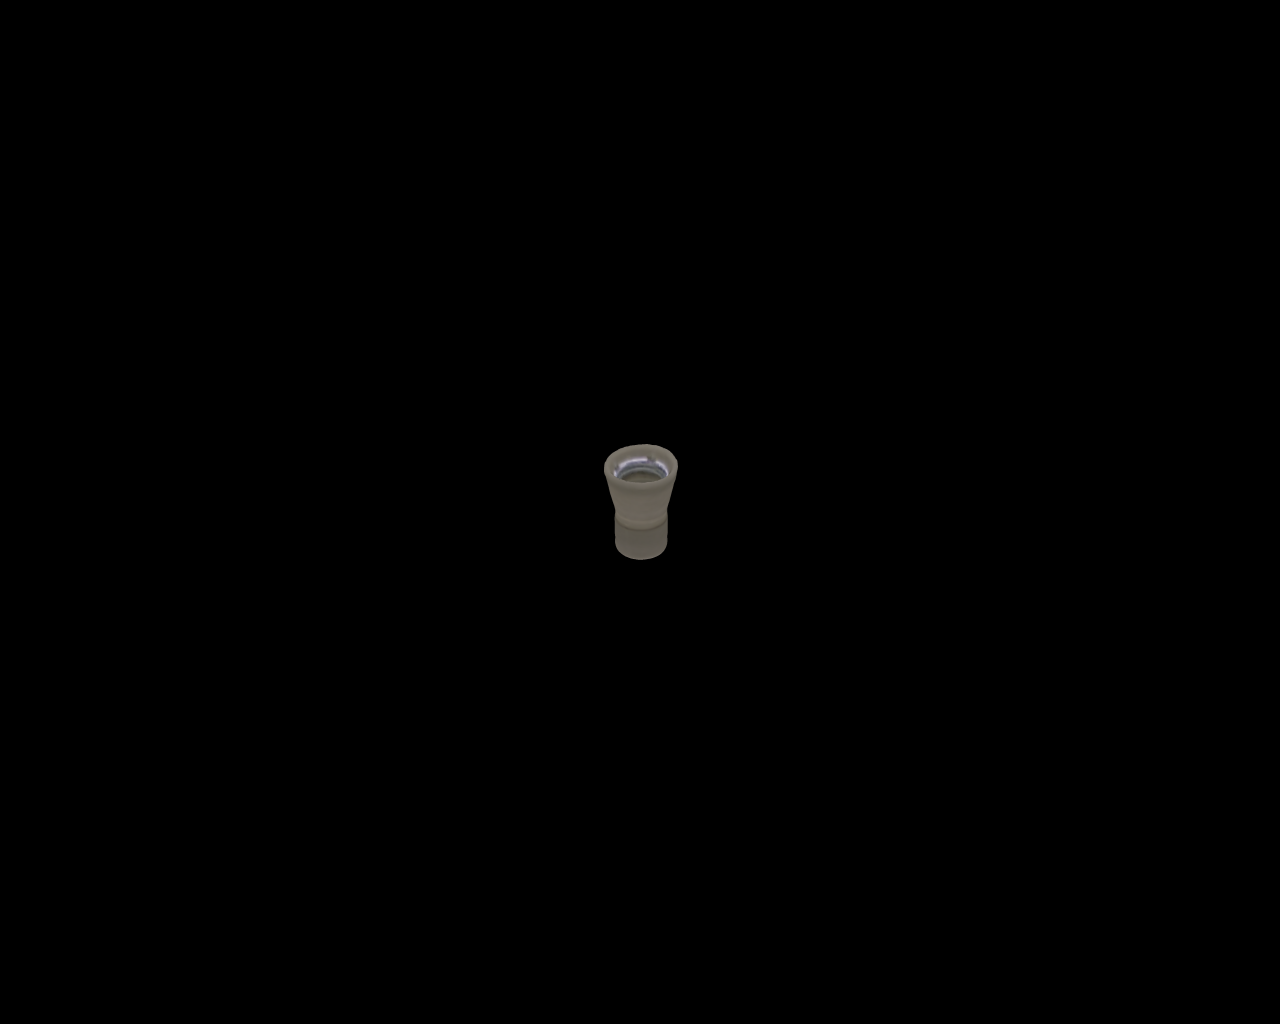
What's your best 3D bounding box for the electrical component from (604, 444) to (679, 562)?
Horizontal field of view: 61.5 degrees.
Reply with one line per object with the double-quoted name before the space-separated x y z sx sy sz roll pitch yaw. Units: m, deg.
"electrical component" 0.001 -0.003 0.650 0.044 0.065 0.044 0 35 0
